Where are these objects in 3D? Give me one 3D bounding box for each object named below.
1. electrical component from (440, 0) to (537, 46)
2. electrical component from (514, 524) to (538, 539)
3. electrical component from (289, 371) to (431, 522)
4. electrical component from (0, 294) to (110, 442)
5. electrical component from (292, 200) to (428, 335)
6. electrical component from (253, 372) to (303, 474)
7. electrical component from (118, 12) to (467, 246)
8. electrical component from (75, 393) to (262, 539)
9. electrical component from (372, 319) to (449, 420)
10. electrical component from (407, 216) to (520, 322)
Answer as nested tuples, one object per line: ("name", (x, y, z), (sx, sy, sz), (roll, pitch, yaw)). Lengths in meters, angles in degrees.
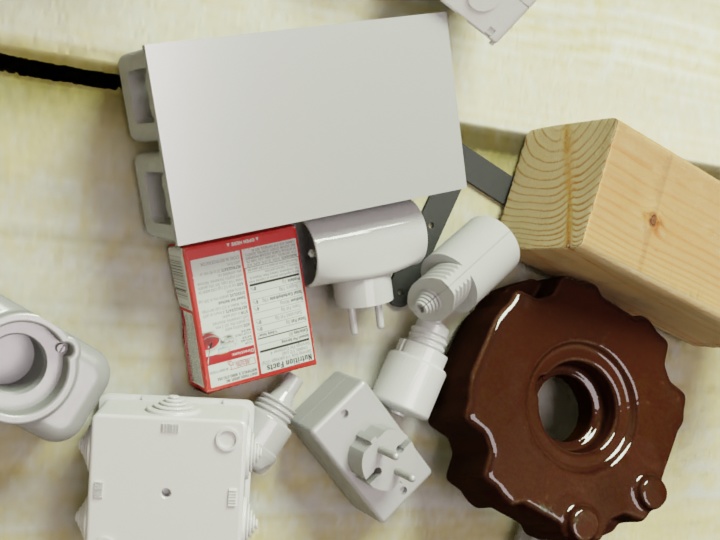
("electrical component", (0.070, -0.195, 0.657), (0.062, 0.096, 0.061), (30, 116, -31))
("electrical component", (0.131, 0.180, 0.759), (0.040, 0.040, 0.046), (21, 90, -29))
("electrical component", (0.009, 0.113, 0.663), (0.047, 0.076, 0.083), (-43, 113, -18))
("electrical component", (-0.183, 0.047, 0.561), (0.095, 0.059, 0.053), (35, 78, -27))
("electrical component", (0.000, 0.000, 0.665), (0.077, 0.044, 0.079), (-12, 101, -27))
("electrical component", (-0.056, 0.090, 0.650), (0.035, 0.035, 0.061), (40, 74, -26))
("electrical component", (-0.037, -0.085, 0.627), (0.186, 0.060, 0.105), (-13, 101, -27))
("electrical component", (-0.106, 0.118, 0.599), (0.100, 0.048, 0.099), (3, 94, -4))
("electrical component", (0.037, 0.060, 0.694), (0.040, 0.040, 0.078), (29, 79, -28))
("electrical component", (0.062, 0.004, 0.684), (0.081, 0.043, 0.043), (-39, 113, -37))
